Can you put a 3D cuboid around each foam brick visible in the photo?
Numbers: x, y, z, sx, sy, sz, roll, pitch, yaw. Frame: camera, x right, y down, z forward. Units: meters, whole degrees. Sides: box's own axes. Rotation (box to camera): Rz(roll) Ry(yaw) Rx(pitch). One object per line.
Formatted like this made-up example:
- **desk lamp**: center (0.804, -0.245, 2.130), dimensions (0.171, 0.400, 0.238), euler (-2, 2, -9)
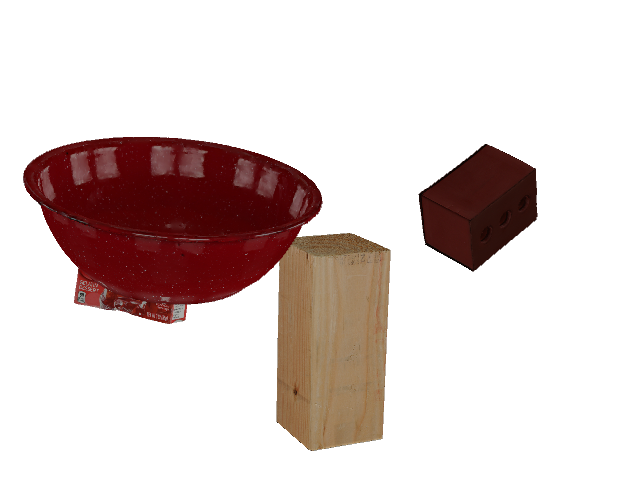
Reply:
- **foam brick**: center (0.120, -0.025, 0.802), dimensions (0.078, 0.053, 0.051), euler (-37, 46, -26)

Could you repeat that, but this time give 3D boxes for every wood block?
- **wood block**: center (0.011, 0.103, 1.127), dimensions (0.090, 0.206, 0.091), euler (-5, 14, -26)

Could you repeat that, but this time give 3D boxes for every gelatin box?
- **gelatin box**: center (-0.144, 0.020, 0.826), dimensions (0.089, 0.073, 0.030), euler (11, 6, 20)

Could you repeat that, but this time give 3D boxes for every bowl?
- **bowl**: center (-0.082, -0.008, 0.590), dimensions (0.162, 0.055, 0.162), euler (7, 21, -3)
